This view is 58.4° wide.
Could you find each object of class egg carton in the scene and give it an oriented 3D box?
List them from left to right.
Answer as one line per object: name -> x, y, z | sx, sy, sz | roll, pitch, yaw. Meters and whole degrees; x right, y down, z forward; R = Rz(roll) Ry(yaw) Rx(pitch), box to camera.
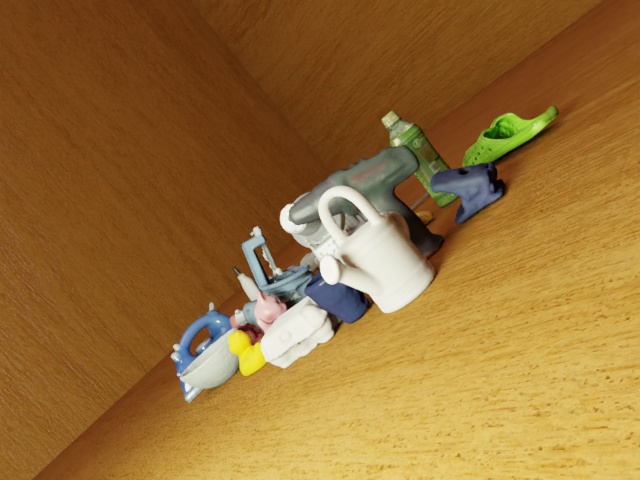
egg carton -> -0.034, 0.156, 0.991 | 0.150, 0.069, 0.107 | -38, 6, 26

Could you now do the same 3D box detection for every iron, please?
iron -> -0.297, 0.274, 1.453 | 0.118, 0.141, 0.259 | -35, 7, 40

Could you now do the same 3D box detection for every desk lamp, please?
desk lamp -> 0.011, 0.004, 1.145 | 0.118, 0.213, 0.203 | -39, 6, 14

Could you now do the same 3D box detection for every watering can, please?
watering can -> 0.069, 0.007, 0.831 | 0.100, 0.194, 0.173 | -37, 7, 29

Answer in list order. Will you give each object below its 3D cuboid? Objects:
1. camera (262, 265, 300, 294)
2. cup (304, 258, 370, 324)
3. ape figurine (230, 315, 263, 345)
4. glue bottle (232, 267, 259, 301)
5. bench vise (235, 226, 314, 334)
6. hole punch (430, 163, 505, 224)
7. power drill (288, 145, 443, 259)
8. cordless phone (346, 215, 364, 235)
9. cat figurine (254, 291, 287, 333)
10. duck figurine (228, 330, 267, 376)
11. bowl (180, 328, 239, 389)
camera -> -0.101, 0.129, 1.494 | 0.143, 0.101, 0.136 | -42, 6, -16
cup -> 0.041, 0.084, 0.920 | 0.092, 0.095, 0.117 | -43, 6, -25
ape figurine -> -0.181, 0.217, 1.381 | 0.076, 0.092, 0.078 | -37, 6, 26
glue bottle -> -0.183, 0.140, 1.583 | 0.037, 0.173, 0.078 | -40, 6, 6
bench vise -> -0.115, 0.093, 1.249 | 0.208, 0.220, 0.121 | -42, 6, -15
hole punch -> 0.250, -0.096, 0.971 | 0.101, 0.091, 0.109 | -38, 6, 25
power drill -> 0.093, -0.038, 0.955 | 0.229, 0.208, 0.075 | -40, 6, 1
cordless phone -> 0.081, -0.092, 1.586 | 0.148, 0.185, 0.094 | -43, 6, -24
cat figurine -> -0.097, 0.158, 1.146 | 0.067, 0.118, 0.128 | -39, 6, 14
duck figurine -> -0.148, 0.220, 1.161 | 0.078, 0.086, 0.104 | -45, 7, -39
bowl -> -0.228, 0.279, 1.291 | 0.167, 0.075, 0.167 | -40, 6, 5
